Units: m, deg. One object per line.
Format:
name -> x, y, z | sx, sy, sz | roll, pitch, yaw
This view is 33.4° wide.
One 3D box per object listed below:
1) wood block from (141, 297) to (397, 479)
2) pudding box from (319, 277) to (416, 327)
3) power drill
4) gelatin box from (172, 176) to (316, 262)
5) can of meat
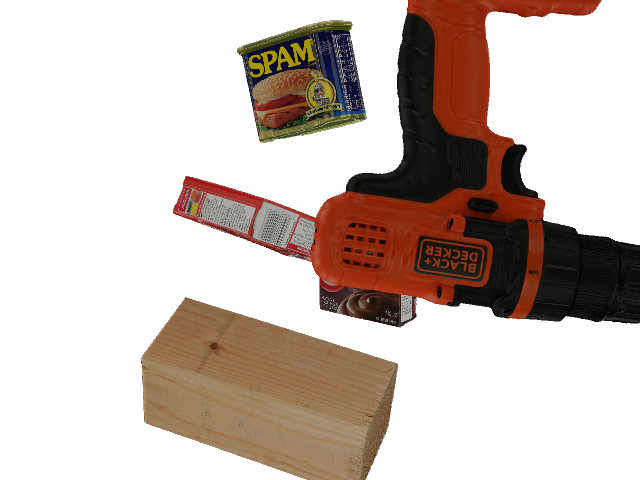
wood block -> -0.045, 0.136, 0.950 | 0.206, 0.090, 0.090 | 17, 41, 14
pudding box -> 0.051, 0.038, 1.165 | 0.114, 0.090, 0.039 | 10, 19, 35
power drill -> 0.097, -0.055, 0.531 | 0.184, 0.188, 0.057 | 8, 2, -4
gelatin box -> -0.041, -0.012, 0.709 | 0.073, 0.030, 0.089 | 18, -1, 38
can of meat -> -0.015, -0.134, 0.916 | 0.102, 0.084, 0.057 | -10, 3, 34
